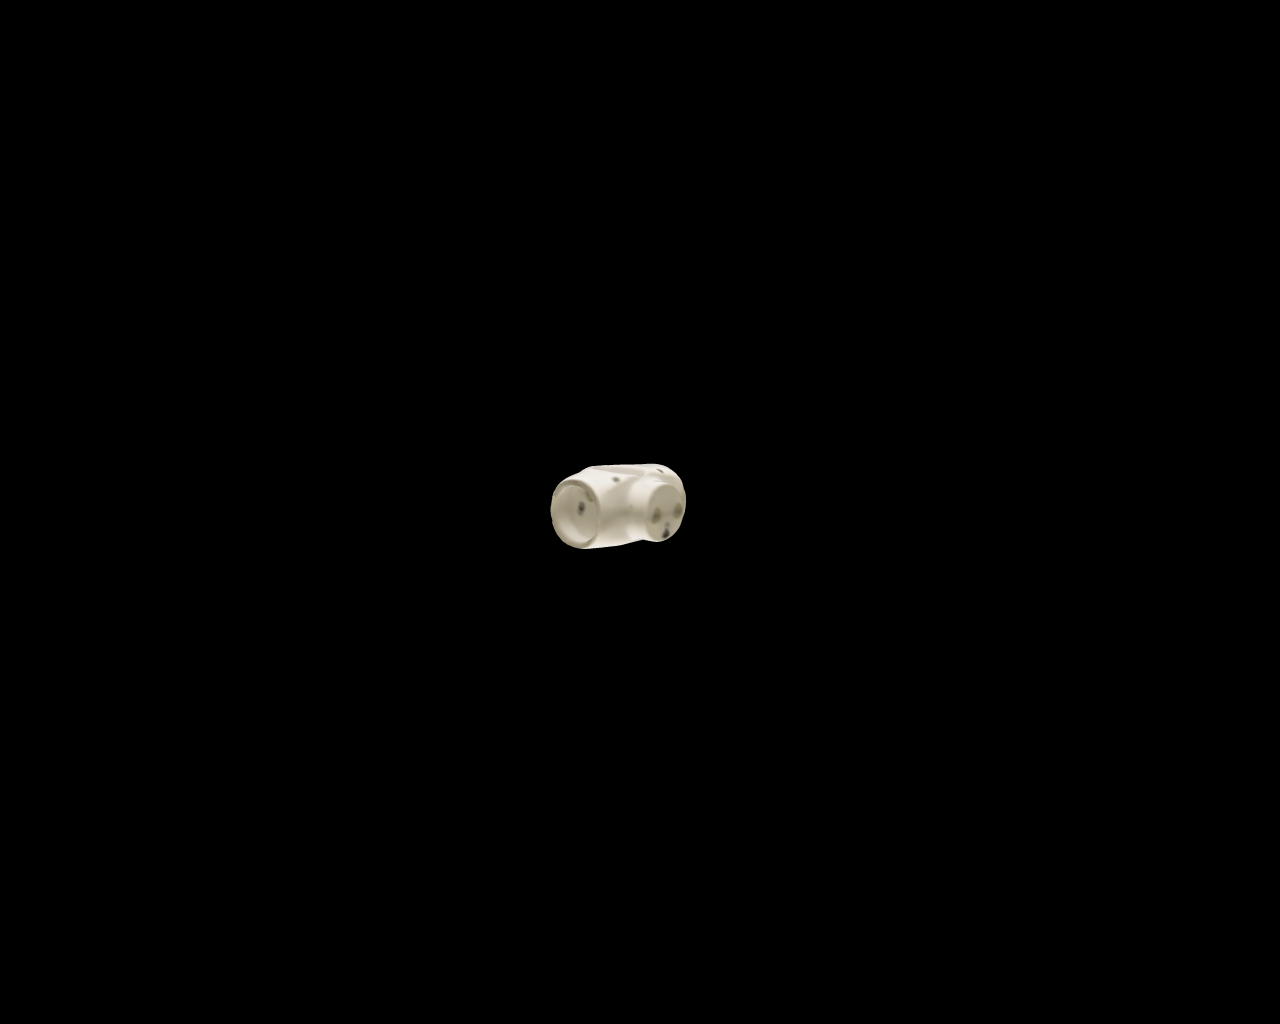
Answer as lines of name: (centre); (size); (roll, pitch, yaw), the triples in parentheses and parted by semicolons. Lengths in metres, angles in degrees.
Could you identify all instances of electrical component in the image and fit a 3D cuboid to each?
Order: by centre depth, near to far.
electrical component: (0.001, -0.003, 0.650); (0.079, 0.043, 0.077); (10, 15, 42)
